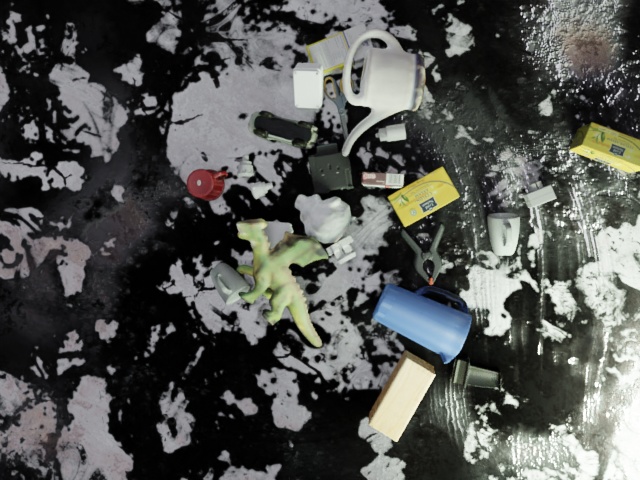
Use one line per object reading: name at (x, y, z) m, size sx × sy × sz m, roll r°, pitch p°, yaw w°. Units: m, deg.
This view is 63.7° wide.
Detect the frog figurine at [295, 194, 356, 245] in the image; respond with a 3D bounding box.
frog figurine at (0.004, -0.071, 1.411) m, size 0.159 × 0.125 × 0.135 m, roll 42°, pitch 115°, yaw -7°

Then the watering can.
watering can at (0.168, -0.391, 1.391) m, size 0.224 × 0.104 × 0.347 m, roll 6°, pitch 93°, yaw -1°

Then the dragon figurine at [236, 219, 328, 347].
dragon figurine at (-0.080, 0.096, 1.402) m, size 0.408 × 0.124 × 0.240 m, roll 40°, pitch 108°, yaw -12°
